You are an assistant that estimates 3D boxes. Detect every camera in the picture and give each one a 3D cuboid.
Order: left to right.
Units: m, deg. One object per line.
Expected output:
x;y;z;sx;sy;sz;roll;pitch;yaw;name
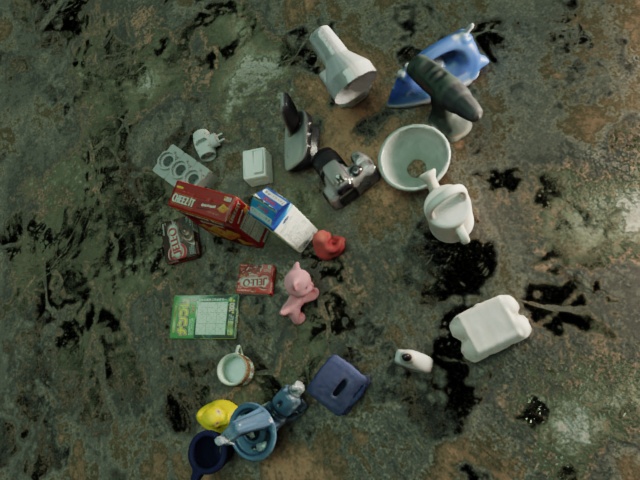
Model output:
0.050;-0.170;1.374;0.143;0.101;0.136;-36;67;4;camera

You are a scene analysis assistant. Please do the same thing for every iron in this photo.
0.263;-0.413;1.361;0.258;0.142;0.118;-29;68;7;iron

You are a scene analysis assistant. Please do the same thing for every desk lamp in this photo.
0.053;-0.406;1.384;0.118;0.214;0.203;-34;67;5;desk lamp

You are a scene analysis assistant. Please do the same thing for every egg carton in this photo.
0.352;0.182;1.192;0.150;0.069;0.107;-29;68;7;egg carton

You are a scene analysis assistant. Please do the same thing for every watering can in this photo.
0.268;-0.072;1.227;0.172;0.194;0.101;40;88;23;watering can

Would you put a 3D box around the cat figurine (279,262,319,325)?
-0.056;0.121;1.308;0.067;0.118;0.128;25;82;22;cat figurine

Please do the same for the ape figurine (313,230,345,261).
0.012;0.005;1.337;0.077;0.092;0.076;38;87;23;ape figurine

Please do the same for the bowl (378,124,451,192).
0.223;-0.181;1.339;0.167;0.075;0.167;-5;72;16;bowl

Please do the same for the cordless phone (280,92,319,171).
-0.069;-0.262;1.392;0.094;0.185;0.147;-8;71;15;cordless phone

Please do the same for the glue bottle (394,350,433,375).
0.185;0.245;1.167;0.078;0.173;0.037;9;77;20;glue bottle

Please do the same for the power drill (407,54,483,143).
0.287;-0.307;1.285;0.075;0.209;0.229;-39;67;3;power drill

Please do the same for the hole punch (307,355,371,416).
0.042;0.313;1.235;0.101;0.091;0.109;36;86;23;hole punch

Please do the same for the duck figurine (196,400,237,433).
-0.238;0.401;1.296;0.104;0.086;0.077;-1;73;17;duck figurine

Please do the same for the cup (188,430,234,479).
-0.236;0.480;1.266;0.091;0.095;0.118;22;81;22;cup

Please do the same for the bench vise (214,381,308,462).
-0.131;0.369;1.200;0.121;0.220;0.207;26;83;22;bench vise
